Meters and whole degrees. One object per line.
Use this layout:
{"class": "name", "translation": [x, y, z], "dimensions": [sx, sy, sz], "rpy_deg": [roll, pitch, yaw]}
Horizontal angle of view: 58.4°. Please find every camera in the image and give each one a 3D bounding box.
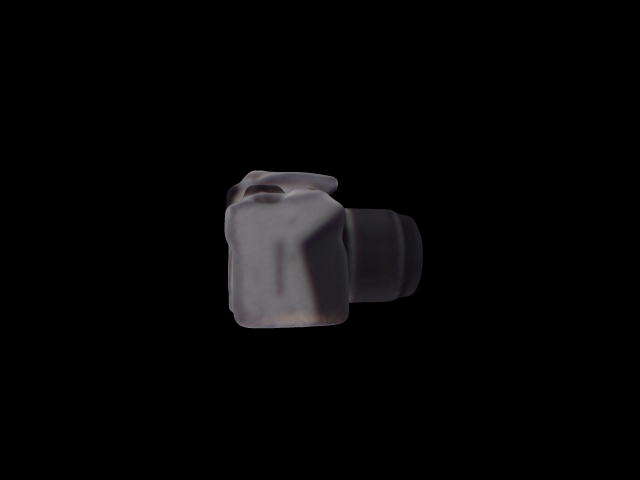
{"class": "camera", "translation": [0.004, 0.001, 0.400], "dimensions": [0.137, 0.101, 0.143], "rpy_deg": [0, 0, -9]}
